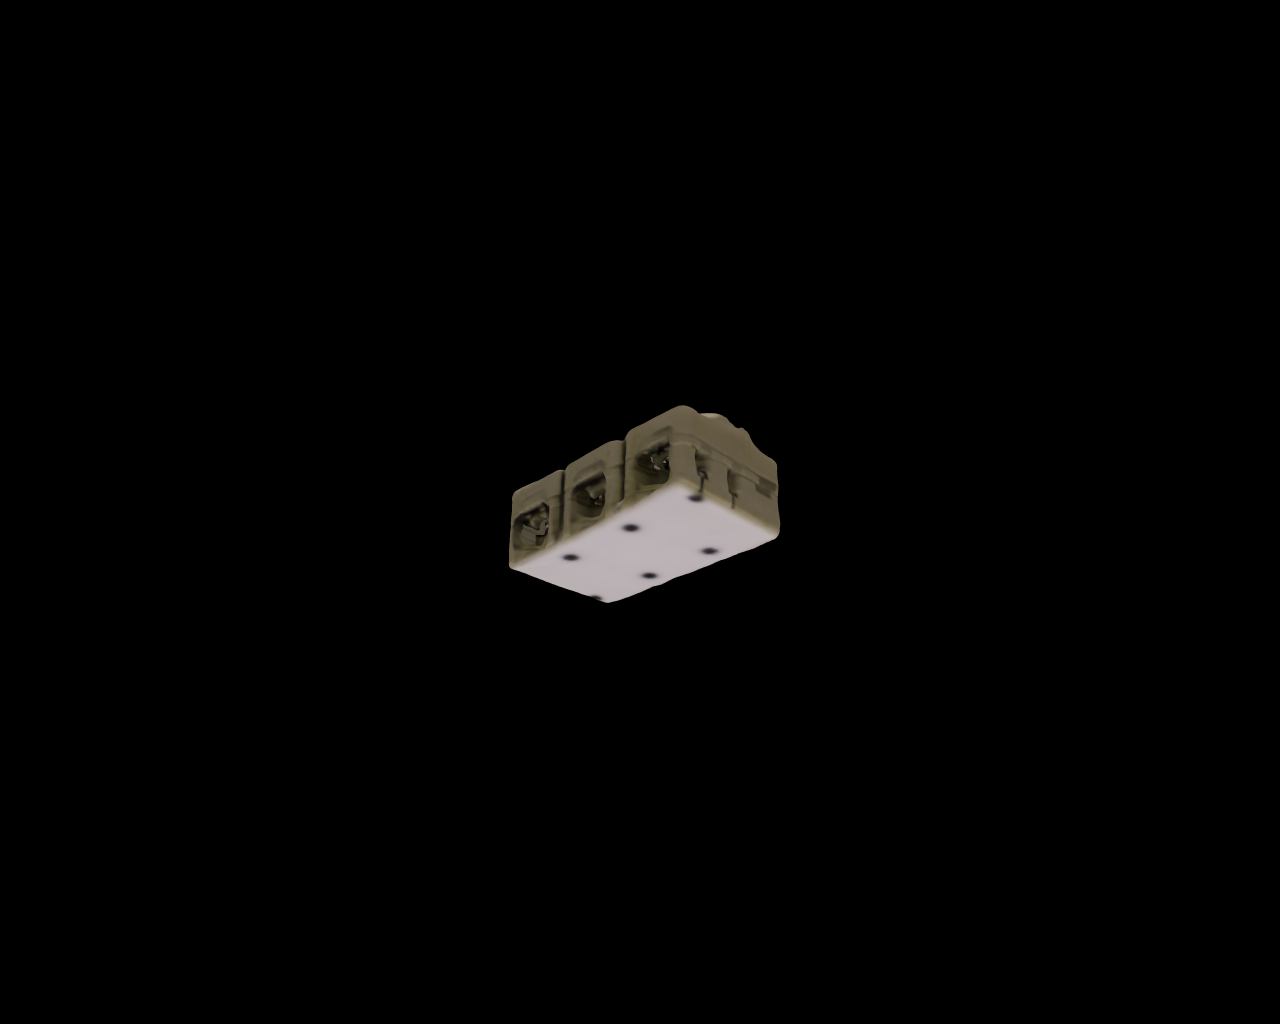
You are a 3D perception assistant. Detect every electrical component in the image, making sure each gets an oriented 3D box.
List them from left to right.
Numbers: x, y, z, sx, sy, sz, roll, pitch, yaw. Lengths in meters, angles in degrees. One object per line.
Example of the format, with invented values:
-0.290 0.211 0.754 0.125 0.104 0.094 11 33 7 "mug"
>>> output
0.001 -0.003 0.650 0.150 0.062 0.089 -25 -37 38 "electrical component"
